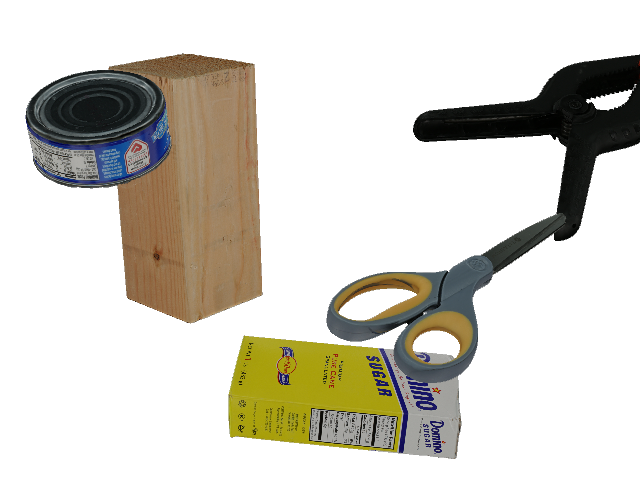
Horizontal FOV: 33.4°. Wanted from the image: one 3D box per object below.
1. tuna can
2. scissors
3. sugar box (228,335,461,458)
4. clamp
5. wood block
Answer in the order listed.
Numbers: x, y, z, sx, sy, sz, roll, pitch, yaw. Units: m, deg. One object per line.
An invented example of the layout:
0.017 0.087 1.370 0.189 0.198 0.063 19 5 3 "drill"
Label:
-0.136 -0.070 0.653 0.086 0.034 0.086 -1 39 0 "tuna can"
0.100 0.033 0.648 0.201 0.016 0.096 -15 43 -26 "scissors"
0.020 0.121 0.840 0.176 0.048 0.093 3 26 3 "sugar box"
0.202 -0.086 0.839 0.209 0.036 0.165 -26 51 -19 "clamp"
-0.113 -0.048 0.912 0.091 0.206 0.090 17 26 39 "wood block"
